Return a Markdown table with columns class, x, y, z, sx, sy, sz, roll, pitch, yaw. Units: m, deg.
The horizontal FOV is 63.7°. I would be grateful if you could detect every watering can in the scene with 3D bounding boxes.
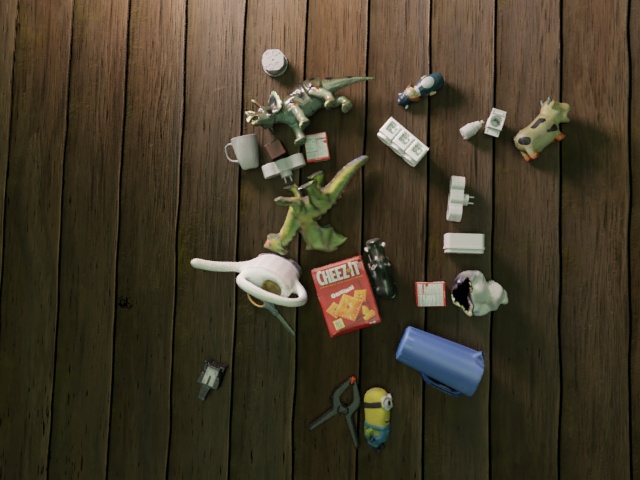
| class | x | y | z | sx | sy | sz | roll | pitch | yaw |
| --- | --- | --- | --- | --- | --- | --- | --- | --- | --- |
| watering can | -0.190 | 0.099 | 1.537 | 0.348 | 0.227 | 0.102 | 23 | 110 | 6 |

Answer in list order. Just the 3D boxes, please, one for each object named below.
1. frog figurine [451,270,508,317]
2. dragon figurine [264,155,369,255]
| class | x | y | z | sx | sy | sz | roll | pitch | yaw |
| --- | --- | --- | --- | --- | --- | --- | --- | --- | --- |
| frog figurine | 0.479 | 0.156 | 1.544 | 0.160 | 0.121 | 0.139 | -6 | 78 | -30 |
| dragon figurine | 0.005 | -0.081 | 1.603 | 0.410 | 0.123 | 0.240 | -23 | 104 | -2 |
